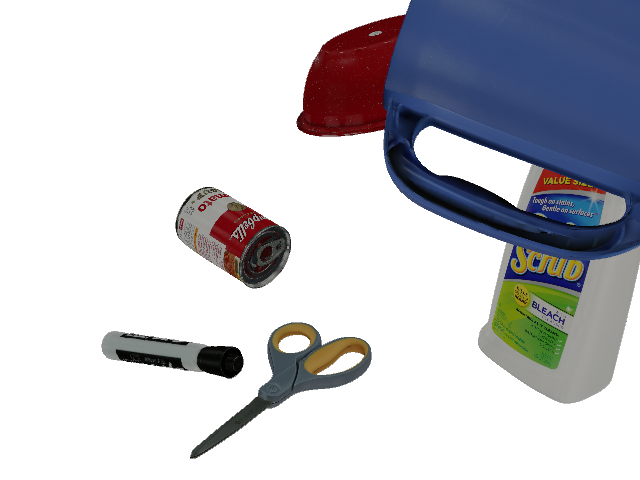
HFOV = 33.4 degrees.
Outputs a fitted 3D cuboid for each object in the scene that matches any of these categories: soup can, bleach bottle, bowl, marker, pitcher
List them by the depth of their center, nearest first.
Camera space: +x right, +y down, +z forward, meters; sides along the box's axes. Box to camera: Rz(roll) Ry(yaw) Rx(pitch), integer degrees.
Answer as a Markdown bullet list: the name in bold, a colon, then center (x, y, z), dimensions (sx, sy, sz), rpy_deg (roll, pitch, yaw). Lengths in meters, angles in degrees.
- **pitcher**: center (0.157, -0.072, 0.537), dimensions (0.243, 0.149, 0.144), rpy_deg (25, 37, 9)
- **marker**: center (-0.093, 0.070, 0.663), dimensions (0.121, 0.020, 0.020), rpy_deg (2, 1, 42)
- **bleach bottle**: center (0.172, -0.015, 0.727), dimensions (0.067, 0.251, 0.103), rpy_deg (-19, 37, -32)
- **bowl**: center (0.051, -0.135, 0.825), dimensions (0.162, 0.055, 0.162), rpy_deg (-15, 21, 6)
- **soup can**: center (-0.088, -0.004, 1.070), dimensions (0.102, 0.068, 0.068), rpy_deg (31, 19, 35)

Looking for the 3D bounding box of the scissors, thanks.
- **scissors**: center (-0.046, 0.113, 0.862), dimensions (0.201, 0.016, 0.096), rpy_deg (-19, 35, -36)
